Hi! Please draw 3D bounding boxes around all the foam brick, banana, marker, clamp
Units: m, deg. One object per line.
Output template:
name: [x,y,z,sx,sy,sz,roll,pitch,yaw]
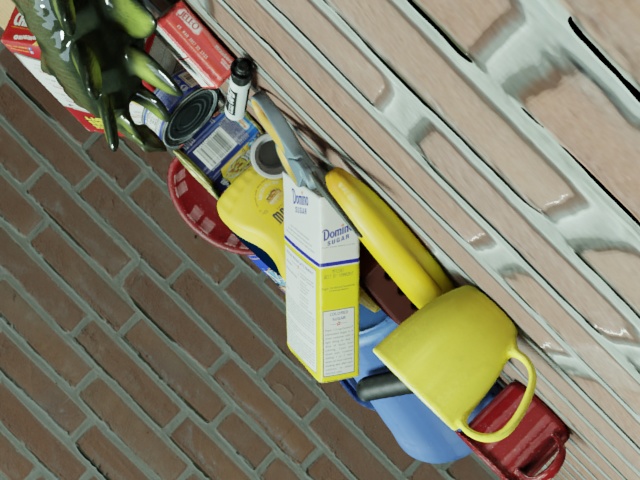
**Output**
foam brick: [0.067,0.036,0.984,0.078,0.053,0.051,47,176,-30]
banana: [0.069,0.016,0.888,0.197,0.037,0.070,49,174,-39]
marker: [-0.066,-0.123,0.874,0.020,0.020,0.121,45,168,2]
clamp: [0.109,0.131,1.026,0.172,0.120,0.039,116,157,-56]

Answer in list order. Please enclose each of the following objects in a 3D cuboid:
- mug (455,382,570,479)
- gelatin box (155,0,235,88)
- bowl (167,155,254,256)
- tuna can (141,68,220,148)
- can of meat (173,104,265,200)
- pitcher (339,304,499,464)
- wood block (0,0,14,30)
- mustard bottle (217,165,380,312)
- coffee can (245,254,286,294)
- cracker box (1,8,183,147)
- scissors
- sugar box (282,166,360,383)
mug: [0.203,0.203,1.078,0.093,0.081,0.117,47,176,-28]
gelatin box: [-0.106,-0.164,0.899,0.073,0.030,0.089,48,175,-15]
bowl: [-0.099,-0.061,1.268,0.162,0.055,0.162,16,133,17]
tuna can: [-0.148,-0.141,1.142,0.034,0.086,0.086,42,175,16]
can of meat: [-0.103,-0.097,1.142,0.057,0.084,0.102,45,176,7]
pitcher: [0.086,0.130,1.159,0.242,0.149,0.145,54,-177,-42]
wood block: [-0.353,-0.313,1.251,0.206,0.091,0.090,60,-162,-76]
mustard bottle: [-0.007,0.001,1.064,0.192,0.096,0.058,44,166,15]
coffee can: [-0.021,0.024,1.382,0.140,0.103,0.103,47,176,-25]
cracker box: [-0.232,-0.188,1.213,0.164,0.072,0.213,12,163,20]
scissors: [-0.005,-0.045,0.859,0.202,0.016,0.096,57,174,36]
sugar box: [0.001,0.029,0.966,0.093,0.048,0.176,-140,48,-61]
